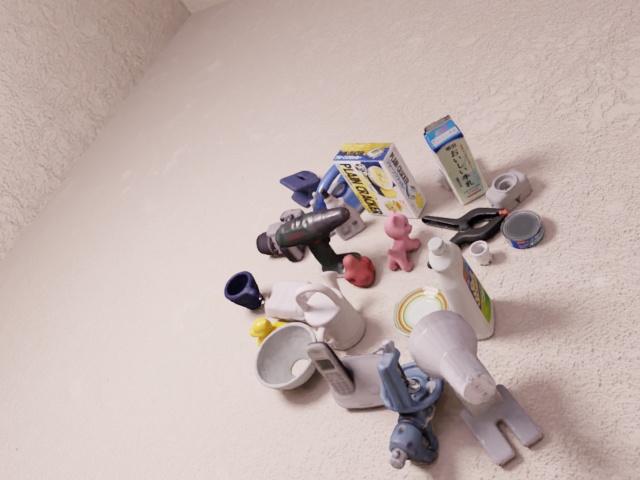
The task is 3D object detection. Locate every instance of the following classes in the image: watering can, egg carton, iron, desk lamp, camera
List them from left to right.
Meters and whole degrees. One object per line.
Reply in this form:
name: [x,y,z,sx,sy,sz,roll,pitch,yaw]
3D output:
camera: [-0.111,-0.016,1.609,0.136,0.101,0.143,-9,48,31]
egg carton: [-0.065,0.155,1.436,0.149,0.070,0.107,-1,52,37]
watering can: [0.014,0.150,1.279,0.101,0.195,0.172,-29,40,12]
iron: [0.044,-0.132,1.567,0.118,0.142,0.258,22,68,47]
desk lamp: [0.261,0.244,0.983,0.118,0.214,0.202,-38,39,2]

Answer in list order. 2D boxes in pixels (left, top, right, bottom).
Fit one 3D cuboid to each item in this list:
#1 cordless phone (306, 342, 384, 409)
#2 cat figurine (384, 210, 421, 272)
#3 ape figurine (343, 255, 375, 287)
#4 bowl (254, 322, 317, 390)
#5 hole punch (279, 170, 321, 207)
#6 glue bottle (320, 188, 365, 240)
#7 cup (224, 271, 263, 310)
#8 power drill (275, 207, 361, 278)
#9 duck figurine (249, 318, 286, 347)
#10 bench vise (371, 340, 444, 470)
cordless phone: [0.064,0.259,1.144,0.147,0.186,0.094,-16,44,25]
cat figurine: [0.183,-0.007,1.360,0.067,0.118,0.128,-4,51,35]
ape figurine: [0.087,0.068,1.383,0.078,0.092,0.076,-33,40,7]
bowl: [-0.063,0.278,1.312,0.167,0.075,0.167,-21,42,21]
hole punch: [-0.053,-0.169,1.719,0.101,0.091,0.108,-46,40,-8]
glue bottle: [0.048,-0.075,1.485,0.078,0.174,0.037,-31,40,10]
cup: [-0.185,0.146,1.517,0.117,0.095,0.092,16,63,45]
power drill: [0.013,0.005,1.408,0.228,0.209,0.075,-9,48,31]
duck figurine: [-0.124,0.223,1.403,0.104,0.086,0.077,-21,43,21]
bench vise: [0.159,0.286,1.017,0.121,0.220,0.207,-20,43,21]
